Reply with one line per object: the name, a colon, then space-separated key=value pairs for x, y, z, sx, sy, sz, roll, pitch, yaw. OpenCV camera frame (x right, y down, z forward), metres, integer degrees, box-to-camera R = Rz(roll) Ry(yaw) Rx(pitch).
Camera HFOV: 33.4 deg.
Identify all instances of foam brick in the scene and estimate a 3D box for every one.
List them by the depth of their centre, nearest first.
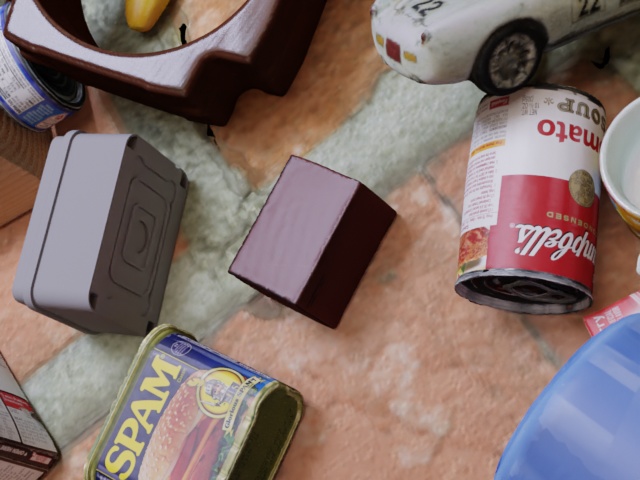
foam brick: x=-0.004 y=0.001 z=0.598 sx=0.051 sy=0.053 sz=0.078 roll=25 pitch=83 yaw=33

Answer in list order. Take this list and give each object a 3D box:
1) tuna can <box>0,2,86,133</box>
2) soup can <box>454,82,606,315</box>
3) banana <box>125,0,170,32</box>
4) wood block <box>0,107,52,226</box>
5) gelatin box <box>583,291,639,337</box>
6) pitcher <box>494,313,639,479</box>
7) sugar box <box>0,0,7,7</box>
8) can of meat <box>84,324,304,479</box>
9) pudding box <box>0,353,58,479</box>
tuna can: x=-0.197 y=-0.118 z=0.725 sx=0.034 sy=0.086 sz=0.086 roll=-27 pitch=61 yaw=14
soup can: x=0.107 y=-0.020 z=0.540 sx=0.069 sy=0.068 sz=0.102 roll=0 pitch=71 yaw=27
banana: x=-0.077 y=-0.232 z=0.736 sx=0.198 sy=0.037 sz=0.070 roll=-45 pitch=56 yaw=5
wood block: x=-0.294 y=-0.037 z=0.741 sx=0.206 sy=0.090 sz=0.090 roll=-27 pitch=61 yaw=15
gelatin box: x=0.176 y=0.061 z=0.496 sx=0.073 sy=0.030 sz=0.089 roll=-29 pitch=60 yaw=15
pitcher: x=0.182 y=0.144 z=0.393 sx=0.243 sy=0.145 sz=0.149 roll=38 pitch=83 yaw=28
sugar box: x=-0.329 y=-0.150 z=0.814 sx=0.176 sy=0.048 sz=0.093 roll=-4 pitch=69 yaw=12
can of meat: x=-0.068 y=0.110 z=0.588 sx=0.084 sy=0.057 sz=0.102 roll=21 pitch=82 yaw=29
pudding box: x=-0.219 y=0.096 z=0.650 sx=0.039 sy=0.090 sz=0.114 roll=-45 pitch=58 yaw=3
